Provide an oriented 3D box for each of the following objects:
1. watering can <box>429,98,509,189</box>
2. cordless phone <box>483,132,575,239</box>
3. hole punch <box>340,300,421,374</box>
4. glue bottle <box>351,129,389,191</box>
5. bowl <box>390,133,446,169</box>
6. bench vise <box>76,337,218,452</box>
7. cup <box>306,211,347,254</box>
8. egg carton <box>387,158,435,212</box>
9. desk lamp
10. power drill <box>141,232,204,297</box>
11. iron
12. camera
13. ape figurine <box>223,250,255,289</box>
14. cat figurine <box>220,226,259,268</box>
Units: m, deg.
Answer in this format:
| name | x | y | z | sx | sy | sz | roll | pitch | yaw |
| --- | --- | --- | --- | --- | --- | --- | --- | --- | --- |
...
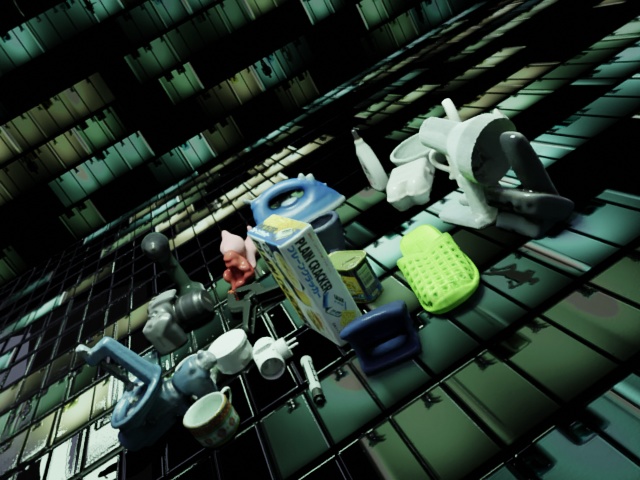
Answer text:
| name | x | y | z | sx | sy | sz | roll | pitch | yaw |
| --- | --- | --- | --- | --- | --- | --- | --- | --- | --- |
| watering can | 0.315 | -0.218 | 1.222 | 0.173 | 0.194 | 0.100 | -31 | 22 | -4 |
| cordless phone | 0.332 | -0.106 | 0.966 | 0.094 | 0.185 | 0.147 | -36 | 22 | -16 |
| hole punch | 0.086 | 0.133 | 0.875 | 0.108 | 0.091 | 0.101 | -26 | 22 | 10 |
| glue bottle | 0.122 | -0.209 | 1.476 | 0.037 | 0.173 | 0.078 | -33 | 22 | -8 |
| bowl | 0.266 | -0.214 | 1.441 | 0.167 | 0.075 | 0.167 | -25 | 22 | 11 |
| bench vise | -0.287 | 0.227 | 0.963 | 0.208 | 0.220 | 0.121 | -36 | 23 | -16 |
| cup | 0.011 | 0.004 | 1.250 | 0.091 | 0.095 | 0.118 | -9 | 30 | 42 |
| egg carton | 0.213 | -0.131 | 1.329 | 0.107 | 0.069 | 0.150 | -19 | 24 | 25 |
| desk lamp | 0.274 | -0.131 | 1.054 | 0.118 | 0.214 | 0.202 | -37 | 23 | -18 |
| power drill | -0.378 | 0.066 | 1.451 | 0.076 | 0.209 | 0.229 | -34 | 22 | -11 |
| iron | -0.074 | -0.104 | 1.534 | 0.258 | 0.142 | 0.118 | -29 | 22 | 1 |
| camera | -0.320 | 0.166 | 1.304 | 0.136 | 0.101 | 0.143 | -25 | 22 | 12 |
| ape figurine | -0.202 | 0.066 | 1.390 | 0.077 | 0.092 | 0.076 | -9 | 30 | 42 |
| cat figurine | -0.202 | 0.016 | 1.463 | 0.067 | 0.118 | 0.128 | -8 | 30 | 43 |
